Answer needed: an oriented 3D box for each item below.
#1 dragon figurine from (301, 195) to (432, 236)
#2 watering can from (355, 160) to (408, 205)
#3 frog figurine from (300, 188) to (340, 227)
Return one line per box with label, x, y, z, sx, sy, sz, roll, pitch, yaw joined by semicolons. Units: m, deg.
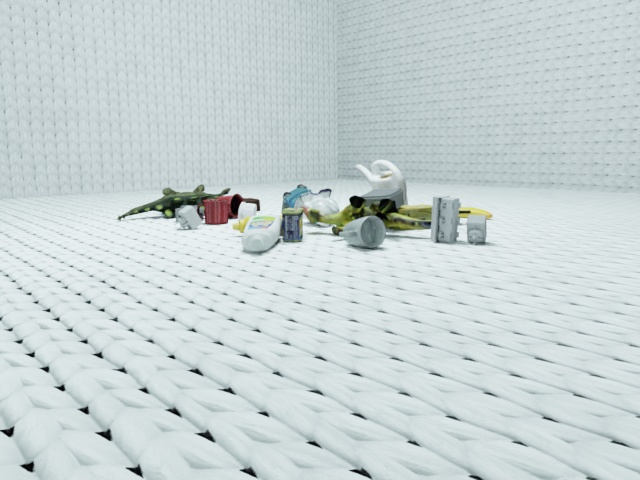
dragon figurine;0.145;-0.061;1.540;0.410;0.122;0.243;8;0;-4
watering can;0.233;-0.187;1.889;0.104;0.222;0.349;-21;14;-15
frog figurine;0.005;-0.088;1.745;0.137;0.120;0.163;4;42;-26
